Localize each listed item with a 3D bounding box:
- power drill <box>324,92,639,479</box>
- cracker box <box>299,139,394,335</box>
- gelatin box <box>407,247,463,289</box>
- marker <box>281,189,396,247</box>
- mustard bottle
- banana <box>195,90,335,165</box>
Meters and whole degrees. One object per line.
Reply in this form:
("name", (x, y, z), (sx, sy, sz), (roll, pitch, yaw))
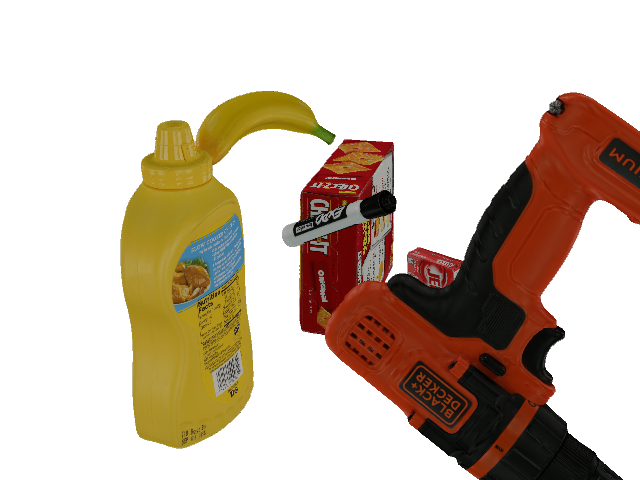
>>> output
("power drill", (0.120, 0.037, 0.528), (0.184, 0.188, 0.057), (38, 12, 5))
("cracker box", (0.032, -0.009, 1.206), (0.072, 0.164, 0.213), (5, 21, 13))
("gelatin box", (0.147, 0.060, 1.359), (0.073, 0.089, 0.030), (20, 35, 38))
("marker", (0.014, -0.016, 0.831), (0.020, 0.020, 0.121), (0, -12, -41))
("mustard bottle", (-0.081, 0.022, 0.644), (0.058, 0.192, 0.096), (11, 26, 26))
("banana", (-0.062, -0.112, 1.022), (0.070, 0.037, 0.197), (42, 34, 23))
